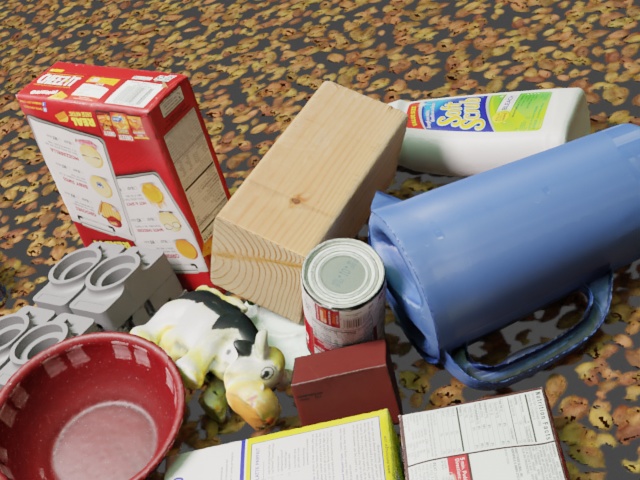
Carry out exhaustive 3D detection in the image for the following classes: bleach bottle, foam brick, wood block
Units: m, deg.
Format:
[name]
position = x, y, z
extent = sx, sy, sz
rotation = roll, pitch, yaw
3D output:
[bleach bottle]
position = 0.131, -0.100, 1.052
extent = 0.251, 0.068, 0.102
rotation = 1, 41, 28
[foam brick]
position = 0.021, 0.116, 0.827
extent = 0.078, 0.053, 0.051
rotation = -12, 17, 8
[wood block]
position = -0.007, -0.040, 0.958
extent = 0.091, 0.090, 0.205
rotation = 25, 50, 13

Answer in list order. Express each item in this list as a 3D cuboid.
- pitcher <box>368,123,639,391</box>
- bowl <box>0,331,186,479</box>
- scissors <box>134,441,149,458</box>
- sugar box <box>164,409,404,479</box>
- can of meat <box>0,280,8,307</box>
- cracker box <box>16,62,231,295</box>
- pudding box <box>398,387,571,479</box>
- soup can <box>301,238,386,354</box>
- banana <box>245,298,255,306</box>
[pitcher]
position = 0.172, 0.005, 0.865
extent = 0.242, 0.149, 0.145
rotation = -22, 22, -9
[bowl]
position = -0.179, 0.152, 0.845
extent = 0.162, 0.055, 0.162
rotation = -6, 48, 7
[scissors]
position = -0.225, 0.164, 0.916
extent = 0.202, 0.016, 0.096
rotation = -1, 40, 22
[sugar box]
position = -0.027, 0.187, 0.779
extent = 0.176, 0.048, 0.093
rotation = -15, 36, 10
[can of meat]
position = -0.373, 0.026, 1.093
extent = 0.057, 0.084, 0.102
rotation = -38, 41, -22
[cracker box]
position = -0.169, -0.057, 1.002
extent = 0.164, 0.213, 0.072
rotation = 10, 44, 32
[pudding box]
position = 0.116, 0.158, 0.759
extent = 0.113, 0.039, 0.090
rotation = -11, 38, 8
[soup can]
position = 0.020, 0.054, 0.862
extent = 0.068, 0.102, 0.068
rotation = -1, 55, 2
[banana]
position = -0.023, -0.003, 1.018
extent = 0.070, 0.037, 0.197
rotation = 25, 52, 32
